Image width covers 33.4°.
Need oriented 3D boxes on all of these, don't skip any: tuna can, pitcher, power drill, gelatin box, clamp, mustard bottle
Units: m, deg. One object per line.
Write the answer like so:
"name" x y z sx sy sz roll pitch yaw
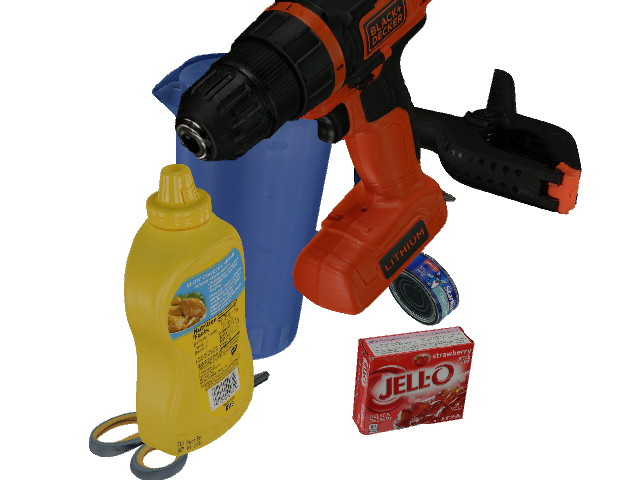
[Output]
"tuna can" 0.116 0.055 1.225 0.033 0.086 0.086 -38 18 -24
"pitcher" -0.050 -0.026 0.891 0.149 0.243 0.144 24 30 32
"power drill" 0.009 -0.050 0.566 0.057 0.187 0.184 26 55 32
"gelatin box" 0.071 0.109 0.833 0.089 0.073 0.030 -6 29 -19
"clamp" 0.103 -0.073 0.748 0.164 0.036 0.210 -8 29 -16
"mustard bottle" -0.087 0.040 0.704 0.058 0.192 0.096 17 33 31

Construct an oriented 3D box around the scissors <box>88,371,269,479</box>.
"scissors" -0.110 0.169 0.974 0.201 0.016 0.096 -12 33 -32
